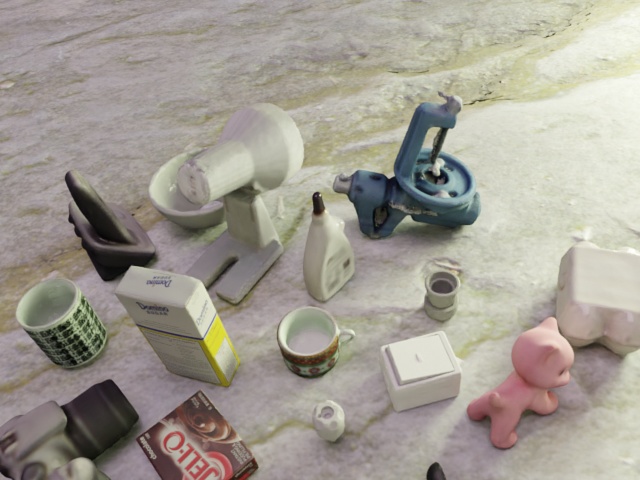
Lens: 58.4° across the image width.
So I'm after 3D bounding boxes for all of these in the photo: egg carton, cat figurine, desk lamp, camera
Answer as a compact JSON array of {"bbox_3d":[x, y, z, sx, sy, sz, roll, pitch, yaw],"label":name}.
[{"bbox_3d":[0.350,0.068,0.710,0.107,0.069,0.150,8,48,16],"label":"egg carton"},{"bbox_3d":[0.223,0.147,0.620,0.128,0.118,0.067,-32,50,-21],"label":"cat figurine"},{"bbox_3d":[-0.111,-0.058,0.797,0.117,0.214,0.203,20,52,25],"label":"desk lamp"},{"bbox_3d":[-0.269,0.224,0.631,0.137,0.101,0.142,-37,52,-24],"label":"camera"}]

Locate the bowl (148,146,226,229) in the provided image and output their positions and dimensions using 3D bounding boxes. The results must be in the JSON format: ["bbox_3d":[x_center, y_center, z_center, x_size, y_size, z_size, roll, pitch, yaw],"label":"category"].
[{"bbox_3d":[-0.184,-0.072,0.919,0.167,0.075,0.167,-4,46,5],"label":"bowl"}]

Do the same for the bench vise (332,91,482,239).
[{"bbox_3d":[0.125,-0.092,0.791,0.207,0.220,0.121,-15,46,-6],"label":"bench vise"}]

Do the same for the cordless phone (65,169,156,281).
[{"bbox_3d":[-0.325,-0.046,0.837,0.094,0.185,0.147,-33,51,-21],"label":"cordless phone"}]

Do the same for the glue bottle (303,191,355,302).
[{"bbox_3d":[0.007,0.003,0.751,0.037,0.173,0.078,31,58,32],"label":"glue bottle"}]
